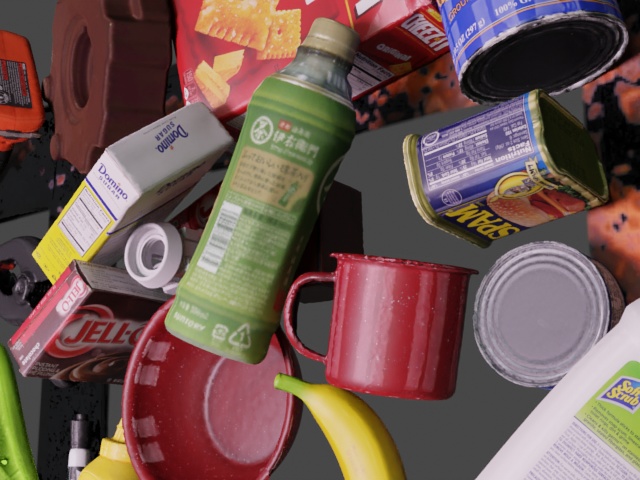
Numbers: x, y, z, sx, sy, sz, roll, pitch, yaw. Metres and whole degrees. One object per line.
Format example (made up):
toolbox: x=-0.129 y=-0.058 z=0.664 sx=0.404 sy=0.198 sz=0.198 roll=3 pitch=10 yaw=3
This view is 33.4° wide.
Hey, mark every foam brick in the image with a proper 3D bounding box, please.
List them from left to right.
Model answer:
foam brick: x=-0.005 y=0.001 z=0.736 sx=0.051 sy=0.052 sz=0.078 roll=-12 pitch=71 yaw=35

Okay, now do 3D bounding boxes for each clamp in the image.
clamp: x=-0.234 y=0.035 z=0.911 sx=0.172 sy=0.039 sz=0.120 roll=34 pitch=99 yaw=38

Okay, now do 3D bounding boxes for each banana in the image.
banana: x=0.024 y=0.173 z=0.659 sx=0.069 sy=0.037 sz=0.198 roll=-13 pitch=73 yaw=2

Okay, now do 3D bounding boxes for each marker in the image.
marker: x=-0.193 y=0.200 z=0.851 sx=0.020 sy=0.020 sz=0.121 roll=-10 pitch=73 yaw=35

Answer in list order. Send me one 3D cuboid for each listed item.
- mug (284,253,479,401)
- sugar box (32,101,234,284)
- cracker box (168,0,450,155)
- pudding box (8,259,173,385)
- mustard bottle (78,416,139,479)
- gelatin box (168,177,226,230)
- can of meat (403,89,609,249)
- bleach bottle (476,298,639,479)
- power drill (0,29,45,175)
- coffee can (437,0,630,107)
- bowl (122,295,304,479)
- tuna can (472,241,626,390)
mug: x=0.036 y=0.052 z=0.661 sx=0.117 sy=0.093 sz=0.081 roll=7 pitch=88 yaw=-1
sugar box: x=-0.140 y=-0.029 z=0.779 sx=0.048 sy=0.093 sz=0.177 roll=51 pitch=140 yaw=4
cracker box: x=-0.011 y=-0.178 z=0.772 sx=0.214 sy=0.072 sz=0.164 roll=-24 pitch=66 yaw=30
pudding box: x=-0.162 y=0.064 z=0.801 sx=0.090 sy=0.113 sz=0.039 roll=-48 pitch=59 yaw=19
mustard bottle: x=-0.156 y=0.225 z=0.790 sx=0.096 sy=0.058 sz=0.191 roll=0 pitch=79 yaw=55
gelatin box: x=-0.070 y=0.005 z=0.799 sx=0.073 sy=0.030 sz=0.089 roll=-35 pitch=61 yaw=26
can of meat: x=0.111 y=-0.041 z=0.627 sx=0.084 sy=0.101 sz=0.057 roll=-20 pitch=66 yaw=30
bleach bottle: x=0.160 y=0.119 z=0.570 sx=0.102 sy=0.068 sz=0.251 roll=40 pitch=99 yaw=6
power drill: x=-0.307 y=-0.100 z=0.958 sx=0.188 sy=0.057 sz=0.184 roll=-50 pitch=50 yaw=44
coffee can: x=0.117 y=-0.167 z=0.649 sx=0.103 sy=0.102 sz=0.140 roll=-24 pitch=67 yaw=31
bowl: x=-0.066 y=0.113 z=0.752 sx=0.162 sy=0.055 sz=0.162 roll=-10 pitch=73 yaw=35
tuna can: x=0.136 y=0.045 z=0.629 sx=0.086 sy=0.033 sz=0.086 roll=-10 pitch=73 yaw=35
